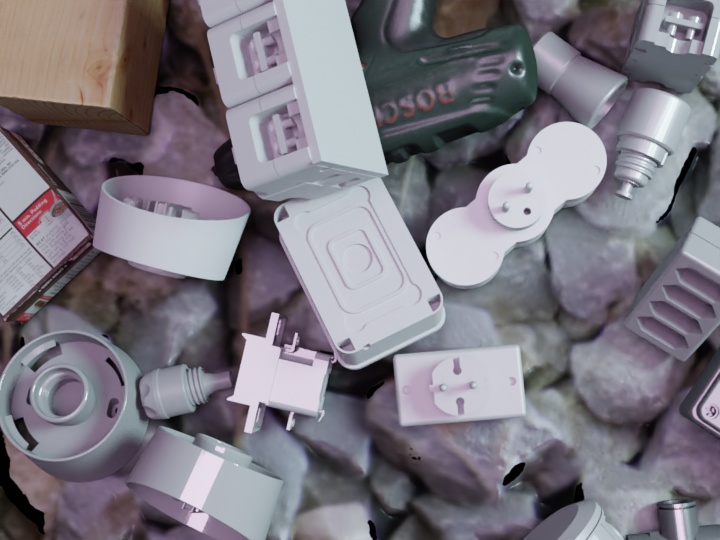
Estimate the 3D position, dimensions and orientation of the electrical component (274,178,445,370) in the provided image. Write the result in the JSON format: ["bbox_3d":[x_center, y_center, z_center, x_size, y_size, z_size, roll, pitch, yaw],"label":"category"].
[{"bbox_3d":[0.000,0.000,0.710,0.078,0.057,0.113,-26,74,-4],"label":"electrical component"}]

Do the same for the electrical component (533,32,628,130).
[{"bbox_3d":[0.142,-0.130,0.727,0.065,0.044,0.044,40,90,13],"label":"electrical component"}]

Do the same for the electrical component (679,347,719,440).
[{"bbox_3d":[0.281,0.077,0.685,0.109,0.056,0.108,34,89,8],"label":"electrical component"}]

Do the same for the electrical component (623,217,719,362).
[{"bbox_3d":[0.219,0.002,0.694,0.047,0.083,0.075,32,51,8],"label":"electrical component"}]

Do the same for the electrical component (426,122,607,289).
[{"bbox_3d":[0.102,-0.044,0.705,0.138,0.074,0.052,-40,82,1],"label":"electrical component"}]

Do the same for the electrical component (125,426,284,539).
[{"bbox_3d":[-0.101,0.143,0.700,0.099,0.099,0.064,23,81,7],"label":"electrical component"}]

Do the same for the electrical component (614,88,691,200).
[{"bbox_3d":[0.190,-0.084,0.717,0.040,0.040,0.078,23,88,7],"label":"electrical component"}]

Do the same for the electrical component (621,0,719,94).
[{"bbox_3d":[0.205,-0.157,0.697,0.050,0.089,0.055,15,87,7],"label":"electrical component"}]

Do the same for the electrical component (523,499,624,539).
[{"bbox_3d":[0.132,0.188,0.679,0.080,0.080,0.051,-42,87,1],"label":"electrical component"}]

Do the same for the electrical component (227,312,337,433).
[{"bbox_3d":[-0.051,0.072,0.728,0.064,0.042,0.081,12,87,3],"label":"electrical component"}]

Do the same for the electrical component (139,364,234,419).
[{"bbox_3d":[-0.118,0.081,0.737,0.061,0.035,0.035,-12,84,2],"label":"electrical component"}]

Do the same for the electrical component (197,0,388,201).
[{"bbox_3d":[-0.046,-0.123,0.655,0.062,0.089,0.150,-17,82,25],"label":"electrical component"}]

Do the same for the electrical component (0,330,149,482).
[{"bbox_3d":[-0.198,0.092,0.742,0.099,0.064,0.099,-1,71,3],"label":"electrical component"}]

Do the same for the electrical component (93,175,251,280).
[{"bbox_3d":[-0.127,-0.030,0.719,0.099,0.099,0.064,16,93,7],"label":"electrical component"}]

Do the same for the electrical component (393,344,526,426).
[{"bbox_3d":[0.064,0.075,0.698,0.083,0.076,0.047,-5,84,5],"label":"electrical component"}]
